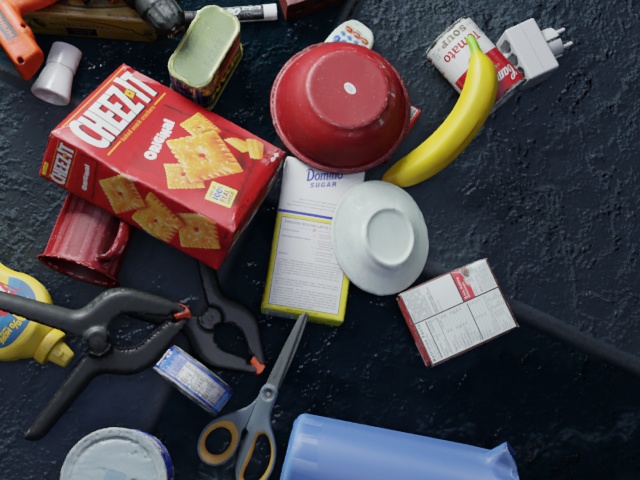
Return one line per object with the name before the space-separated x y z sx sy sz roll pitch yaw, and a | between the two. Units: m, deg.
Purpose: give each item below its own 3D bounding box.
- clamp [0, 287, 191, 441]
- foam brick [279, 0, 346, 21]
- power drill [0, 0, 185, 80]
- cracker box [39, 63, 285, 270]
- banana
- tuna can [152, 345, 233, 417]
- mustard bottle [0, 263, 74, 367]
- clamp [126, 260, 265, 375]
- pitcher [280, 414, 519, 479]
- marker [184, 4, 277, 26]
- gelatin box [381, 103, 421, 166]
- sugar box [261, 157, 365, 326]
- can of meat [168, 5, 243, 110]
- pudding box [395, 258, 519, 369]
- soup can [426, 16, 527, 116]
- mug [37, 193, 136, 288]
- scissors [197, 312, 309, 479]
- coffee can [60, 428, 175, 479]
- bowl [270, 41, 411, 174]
clamp | -0.237 0.116 1.120 0.209 0.036 0.164 -10 100 -13
foam brick | -0.011 -0.297 1.244 0.078 0.053 0.051 -19 82 -6
power drill | -0.262 -0.254 1.147 0.187 0.057 0.184 -37 82 -11
cracker box | -0.162 -0.083 1.143 0.213 0.072 0.164 29 40 1
banana | 0.145 -0.129 1.198 0.070 0.037 0.198 41 104 38
tuna can | -0.135 0.150 1.137 0.086 0.086 0.033 37 77 2
mustard bottle | -0.346 0.074 1.149 0.191 0.058 0.096 36 81 2
clamp | -0.119 0.076 1.176 0.171 0.039 0.120 37 85 -2
pitcher | 0.078 0.271 1.120 0.243 0.145 0.149 14 67 2
marker | -0.111 -0.262 1.246 0.121 0.020 0.020 -5 80 -5
gelatin box | 0.060 -0.141 1.233 0.089 0.030 0.073 35 78 2
sugar box | -0.008 0.002 1.195 0.093 0.048 0.176 10 76 -4
can of meat | -0.129 -0.205 1.202 0.057 0.084 0.102 28 79 1
pudding box | 0.153 0.082 1.196 0.113 0.039 0.090 -23 83 -6
soup can | 0.180 -0.199 1.233 0.068 0.068 0.102 -40 84 -10
mug | -0.240 -0.003 1.146 0.093 0.117 0.081 28 71 -33
scissors | -0.075 0.169 1.152 0.096 0.016 0.202 10 93 5
coffee can | -0.203 0.243 1.087 0.102 0.140 0.103 1 80 -5
bowl | 0.027 -0.158 1.184 0.162 0.055 0.162 2 75 -7
